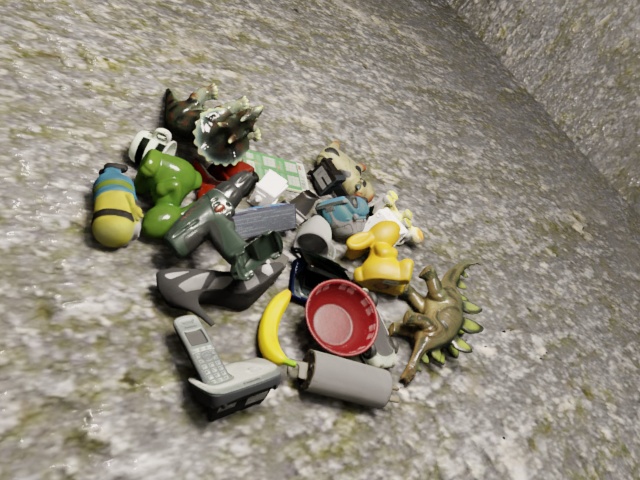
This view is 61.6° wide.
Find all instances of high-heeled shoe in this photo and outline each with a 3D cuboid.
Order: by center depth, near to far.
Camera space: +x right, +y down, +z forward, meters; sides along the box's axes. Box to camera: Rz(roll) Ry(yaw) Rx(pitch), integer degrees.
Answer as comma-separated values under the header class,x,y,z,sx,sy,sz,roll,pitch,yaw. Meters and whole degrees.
class,x,y,z,sx,sy,sz,roll,pitch,yaw
high-heeled shoe,-0.190,0.070,1.039,0.145,0.086,0.249,43,43,11

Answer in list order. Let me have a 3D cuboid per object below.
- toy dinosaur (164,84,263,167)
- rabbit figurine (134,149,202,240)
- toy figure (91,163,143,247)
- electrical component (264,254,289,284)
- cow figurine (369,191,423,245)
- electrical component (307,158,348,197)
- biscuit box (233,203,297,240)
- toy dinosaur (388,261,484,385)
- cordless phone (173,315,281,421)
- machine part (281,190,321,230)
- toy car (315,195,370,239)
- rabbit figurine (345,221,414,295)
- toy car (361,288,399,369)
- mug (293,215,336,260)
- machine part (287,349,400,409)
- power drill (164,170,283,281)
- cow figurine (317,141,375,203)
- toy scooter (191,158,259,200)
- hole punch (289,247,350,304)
class,x,y,z,sx,sy,sz,roll,pitch,yaw
toy dinosaur,-0.282,-0.277,1.254,0.405,0.131,0.192,19,36,31
rabbit figurine,-0.308,-0.071,1.093,0.159,0.121,0.170,19,60,-30
toy figure,-0.395,-0.066,1.026,0.089,0.082,0.180,-7,60,-26
electrical component,-0.106,0.038,1.158,0.078,0.045,0.102,34,39,-1
cow figurine,0.199,-0.043,1.434,0.167,0.098,0.068,51,32,-12
electrical component,0.027,-0.149,1.412,0.048,0.075,0.119,-12,70,-53
biscuit box,-0.142,-0.040,1.180,0.202,0.059,0.062,-12,104,-42
toy dinosaur,0.290,0.165,1.282,0.198,0.105,0.471,41,48,-7
cordless phone,-0.168,0.201,0.928,0.146,0.088,0.184,-9,53,-41
machine part,-0.053,-0.081,1.320,0.084,0.039,0.139,36,41,7
toy car,0.063,-0.053,1.334,0.161,0.109,0.103,0,81,-61
rabbit figurine,0.141,0.032,1.282,0.162,0.121,0.173,8,68,6
toy car,0.104,0.186,1.160,0.073,0.056,0.202,-2,51,-29
mug,-0.003,-0.004,1.251,0.109,0.081,0.107,36,32,-16
machine part,0.049,0.265,1.024,0.243,0.079,0.079,19,42,-18
power drill,-0.164,-0.029,1.015,0.232,0.085,0.207,-40,59,-22
cow figurine,0.072,-0.175,1.466,0.195,0.085,0.127,43,34,4
toy scooter,-0.234,-0.144,1.225,0.135,0.075,0.184,42,45,8
hole punch,-0.007,0.085,1.167,0.142,0.092,0.116,20,17,-16
